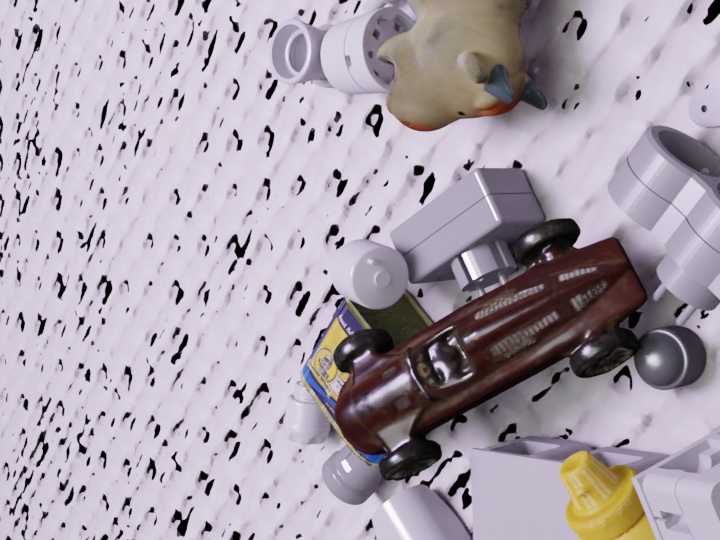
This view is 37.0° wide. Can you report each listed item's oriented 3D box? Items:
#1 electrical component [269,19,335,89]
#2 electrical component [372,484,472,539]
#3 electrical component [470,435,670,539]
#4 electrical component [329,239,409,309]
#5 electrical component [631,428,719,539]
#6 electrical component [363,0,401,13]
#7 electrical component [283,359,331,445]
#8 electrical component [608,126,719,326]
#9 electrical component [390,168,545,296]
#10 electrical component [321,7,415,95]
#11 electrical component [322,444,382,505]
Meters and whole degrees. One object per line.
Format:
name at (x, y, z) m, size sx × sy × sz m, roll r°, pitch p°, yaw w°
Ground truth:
electrical component at (-0.029, -0.151, 0.754) m, size 0.045 × 0.055 × 0.045 m, roll 4°, pitch 96°, yaw 45°
electrical component at (0.037, 0.198, 0.722) m, size 0.077 × 0.043 × 0.079 m, roll 56°, pitch 128°, yaw 27°
electrical component at (0.127, 0.196, 0.618) m, size 0.105 × 0.060 × 0.186 m, roll 0°, pitch 93°, yaw 46°
electrical component at (0.000, 0.000, 0.688) m, size 0.078 × 0.040 × 0.040 m, roll -158°, pitch 71°, yaw -65°
electrical component at (0.208, 0.152, 0.457) m, size 0.186 × 0.105 × 0.060 m, roll 67°, pitch 161°, yaw -3°
electrical component at (0.022, -0.194, 0.715) m, size 0.061 × 0.035 × 0.035 m, roll -50°, pitch 59°, yaw 38°
electrical component at (-0.037, 0.096, 0.796) m, size 0.035 × 0.035 × 0.061 m, roll 15°, pitch 101°, yaw 44°
electrical component at (0.179, -0.004, 0.556) m, size 0.138 × 0.052 × 0.073 m, roll 52°, pitch 128°, yaw 30°
electrical component at (0.073, -0.010, 0.667) m, size 0.083 × 0.047 × 0.075 m, roll -36°, pitch 69°, yaw 40°
electrical component at (0.007, -0.144, 0.720) m, size 0.047 × 0.055 × 0.055 m, roll 2°, pitch 94°, yaw 49°
electrical component at (0.002, 0.136, 0.757) m, size 0.046 × 0.040 × 0.040 m, roll -51°, pitch 59°, yaw 28°
